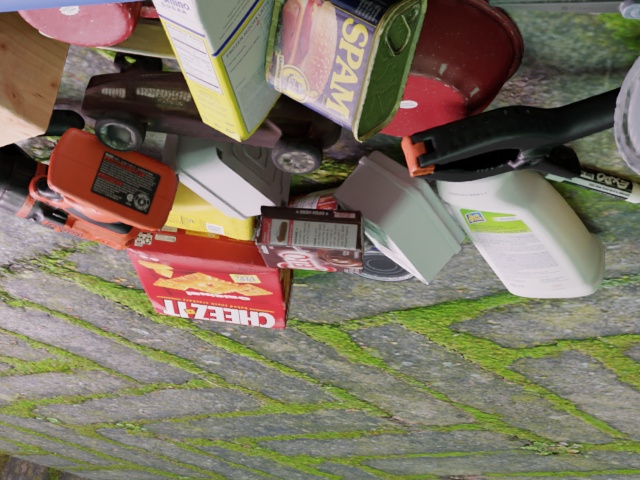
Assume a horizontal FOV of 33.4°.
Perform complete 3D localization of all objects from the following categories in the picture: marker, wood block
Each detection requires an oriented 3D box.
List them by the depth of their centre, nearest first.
[{"bbox_3d":[-0.299,-0.156,0.789,0.091,0.090,0.205,-10,151,38],"label":"wood block"},{"bbox_3d":[0.252,-0.048,0.931,0.121,0.020,0.020,15,157,-14],"label":"marker"}]

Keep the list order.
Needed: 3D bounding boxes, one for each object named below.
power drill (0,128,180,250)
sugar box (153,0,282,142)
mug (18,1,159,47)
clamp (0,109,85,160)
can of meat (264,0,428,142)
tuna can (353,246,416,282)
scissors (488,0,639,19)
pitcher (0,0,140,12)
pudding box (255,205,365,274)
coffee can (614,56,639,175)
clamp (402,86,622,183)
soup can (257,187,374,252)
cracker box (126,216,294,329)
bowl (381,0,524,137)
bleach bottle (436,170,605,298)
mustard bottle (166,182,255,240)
[{"bbox_3d":[-0.214,-0.046,0.899,0.184,0.057,0.188,21,167,-26],"label":"power drill"},{"bbox_3d":[-0.057,-0.149,0.707,0.048,0.093,0.176,26,161,20],"label":"sugar box"},{"bbox_3d":[-0.139,-0.177,0.691,0.117,0.081,0.093,14,157,-11],"label":"mug"},{"bbox_3d":[-0.295,-0.104,0.965,0.171,0.039,0.120,26,133,-19],"label":"clamp"},{"bbox_3d":[0.014,-0.130,0.706,0.084,0.057,0.102,31,132,21],"label":"can of meat"},{"bbox_3d":[0.067,0.014,1.125,0.086,0.033,0.086,7,157,3],"label":"tuna can"},{"bbox_3d":[0.217,-0.160,0.682,0.201,0.016,0.096,9,159,-4],"label":"scissors"},{"bbox_3d":[-0.206,-0.195,0.584,0.243,0.145,0.149,1,150,10],"label":"pitcher"},{"bbox_3d":[-0.006,0.001,0.934,0.090,0.039,0.113,3,167,3],"label":"pudding box"},{"bbox_3d":[0.287,-0.076,0.723,0.140,0.103,0.103,13,158,-29],"label":"coffee can"},{"bbox_3d":[0.156,-0.072,0.811,0.209,0.036,0.165,-11,164,-16],"label":"clamp"},{"bbox_3d":[-0.002,-0.014,1.041,0.102,0.068,0.068,-10,151,37],"label":"soup can"},{"bbox_3d":[-0.116,0.031,1.183,0.164,0.072,0.214,8,158,3],"label":"cracker box"},{"bbox_3d":[0.066,-0.121,0.783,0.162,0.055,0.162,7,157,3],"label":"bowl"},{"bbox_3d":[0.176,-0.026,0.957,0.103,0.068,0.250,-4,152,28],"label":"bleach bottle"},{"bbox_3d":[-0.157,-0.044,1.039,0.191,0.058,0.096,9,168,1],"label":"mustard bottle"}]
